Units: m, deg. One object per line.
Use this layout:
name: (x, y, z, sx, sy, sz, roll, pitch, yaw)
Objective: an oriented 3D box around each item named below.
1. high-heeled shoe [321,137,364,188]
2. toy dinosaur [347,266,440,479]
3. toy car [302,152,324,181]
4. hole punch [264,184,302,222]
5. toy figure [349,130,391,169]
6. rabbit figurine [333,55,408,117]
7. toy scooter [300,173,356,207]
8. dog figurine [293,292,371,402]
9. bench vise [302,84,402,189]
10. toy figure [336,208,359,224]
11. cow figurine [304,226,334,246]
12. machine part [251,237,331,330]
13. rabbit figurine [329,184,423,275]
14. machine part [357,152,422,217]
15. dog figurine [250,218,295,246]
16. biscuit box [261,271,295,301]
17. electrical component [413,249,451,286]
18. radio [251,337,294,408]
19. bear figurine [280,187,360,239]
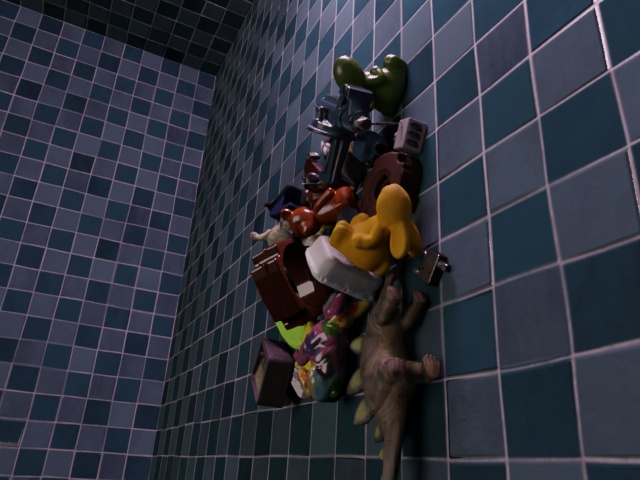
high-heeled shoe: (0.051, -0.195, 1.424, 0.145, 0.086, 0.249, 107, 157, -50)
toy dinosaur: (0.124, 0.249, 0.968, 0.198, 0.105, 0.471, 122, 161, -50)
toy car: (-0.001, -0.184, 1.546, 0.202, 0.053, 0.089, -125, 43, -55)
hole punch: (-0.078, -0.082, 1.573, 0.116, 0.142, 0.092, -46, 40, 30)
toy figure: (0.110, -0.227, 1.293, 0.082, 0.089, 0.180, -52, 37, 7)
rabbit figurine: (0.102, -0.362, 1.272, 0.121, 0.170, 0.159, -15, 62, 64)
toy scooter: (0.019, -0.119, 1.400, 0.183, 0.135, 0.075, 112, 159, -67)
dog figurine: (0.035, 0.220, 1.174, 0.219, 0.108, 0.192, -62, 26, 23)
bench vise: (0.044, -0.223, 1.202, 0.224, 0.129, 0.240, 34, 116, 47)
toy figure: (0.063, -0.004, 1.216, 0.154, 0.058, 0.064, 92, -170, -48)
cow figurine: (-0.001, -0.005, 1.432, 0.098, 0.068, 0.167, -139, 67, -71)
machine part: (-0.068, 0.102, 1.298, 0.087, 0.201, 0.201, -29, 87, 24)
rabbit figurine: (0.121, -0.023, 1.045, 0.162, 0.122, 0.173, 47, 120, 29)
machine part: (0.149, -0.106, 1.165, 0.179, 0.056, 0.179, -43, 39, 49)
dog figurine: (-0.081, -0.009, 1.554, 0.191, 0.172, 0.121, -28, 81, 32)
biscuit box: (-0.109, 0.122, 1.600, 0.202, 0.063, 0.059, -47, 36, 47)
electrical component: (0.206, 0.053, 0.988, 0.094, 0.021, 0.063, 37, 111, 64)
radio: (-0.133, 0.353, 1.457, 0.230, 0.073, 0.131, -162, 86, -77)
bear figurine: (0.005, -0.050, 1.300, 0.196, 0.120, 0.132, -24, 34, 15)
